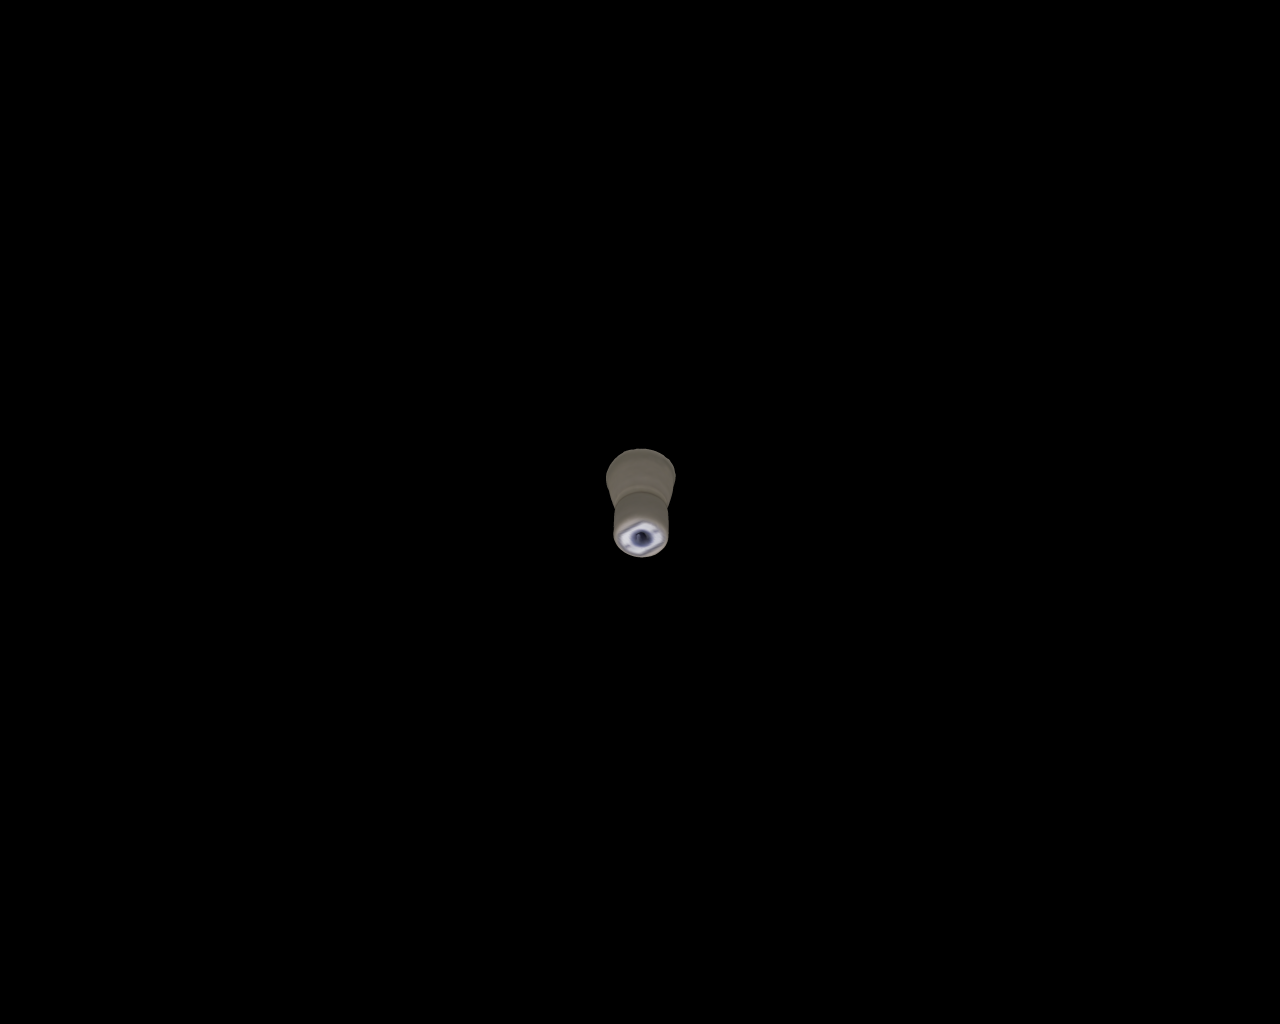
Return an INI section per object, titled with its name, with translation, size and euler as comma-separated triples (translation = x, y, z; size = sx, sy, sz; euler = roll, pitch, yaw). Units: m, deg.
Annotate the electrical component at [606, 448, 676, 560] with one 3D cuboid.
[electrical component]
translation = 0.001, -0.003, 0.650
size = 0.044, 0.044, 0.065
euler = 0, 39, 0
